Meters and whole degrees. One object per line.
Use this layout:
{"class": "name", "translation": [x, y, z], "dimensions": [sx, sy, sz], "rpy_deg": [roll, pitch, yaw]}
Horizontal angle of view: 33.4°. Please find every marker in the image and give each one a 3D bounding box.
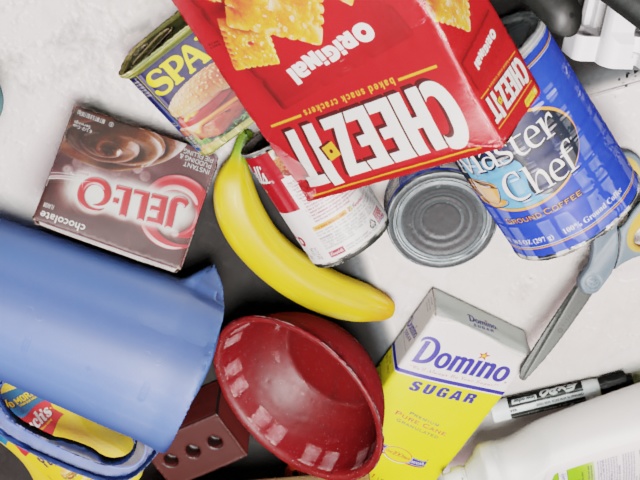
{"class": "marker", "translation": [0.205, 0.132, 0.904], "dimensions": [0.121, 0.020, 0.020], "rpy_deg": [-15, 118, 9]}

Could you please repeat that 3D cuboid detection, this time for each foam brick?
{"class": "foam brick", "translation": [-0.106, 0.164, 0.910], "dimensions": [0.078, 0.051, 0.053], "rpy_deg": [-26, 116, 15]}

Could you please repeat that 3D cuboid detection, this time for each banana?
{"class": "banana", "translation": [-0.022, 0.008, 0.827], "dimensions": [0.070, 0.037, 0.197], "rpy_deg": [-33, 114, 18]}

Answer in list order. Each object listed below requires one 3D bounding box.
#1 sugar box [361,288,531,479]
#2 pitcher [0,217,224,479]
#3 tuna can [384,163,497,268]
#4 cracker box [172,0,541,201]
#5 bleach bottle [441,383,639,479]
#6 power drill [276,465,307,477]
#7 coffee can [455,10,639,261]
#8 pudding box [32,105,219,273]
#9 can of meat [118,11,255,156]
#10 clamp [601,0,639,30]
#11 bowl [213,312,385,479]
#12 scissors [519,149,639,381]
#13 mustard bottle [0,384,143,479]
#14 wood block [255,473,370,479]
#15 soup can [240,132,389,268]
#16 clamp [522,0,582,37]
{"class": "sugar box", "translation": [0.089, 0.133, 0.891], "dimensions": [0.093, 0.048, 0.176], "rpy_deg": [25, 119, -13]}
{"class": "pitcher", "translation": [-0.204, 0.070, 0.814], "dimensions": [0.242, 0.149, 0.145], "rpy_deg": [22, 140, -7]}
{"class": "tuna can", "translation": [0.091, -0.022, 0.810], "dimensions": [0.086, 0.033, 0.086], "rpy_deg": [1, 120, 1]}
{"class": "cracker box", "translation": [0.005, -0.136, 0.636], "dimensions": [0.165, 0.072, 0.213], "rpy_deg": [-13, 119, 44]}
{"class": "bleach bottle", "translation": [0.224, 0.169, 0.879], "dimensions": [0.251, 0.068, 0.102], "rpy_deg": [-15, 136, 4]}
{"class": "power drill", "translation": [-0.058, 0.278, 0.973], "dimensions": [0.187, 0.057, 0.184], "rpy_deg": [-10, 115, 4]}
{"class": "coffee can", "translation": [0.142, -0.071, 0.735], "dimensions": [0.103, 0.102, 0.140], "rpy_deg": [-31, 110, 17]}
{"class": "pudding box", "translation": [-0.141, -0.036, 0.780], "dimensions": [0.113, 0.039, 0.090], "rpy_deg": [19, 78, -7]}
{"class": "can of meat", "translation": [-0.074, -0.120, 0.745], "dimensions": [0.102, 0.057, 0.084], "rpy_deg": [-34, 116, 19]}
{"class": "clamp", "translation": [0.165, -0.184, 0.680], "dimensions": [0.172, 0.120, 0.039], "rpy_deg": [3, 166, 19]}
{"class": "bowl", "translation": [-0.006, 0.114, 0.854], "dimensions": [0.162, 0.055, 0.162], "rpy_deg": [23, 134, 26]}
{"class": "scissors", "translation": [0.200, 0.012, 0.819], "dimensions": [0.202, 0.016, 0.096], "rpy_deg": [-43, 104, 10]}
{"class": "mustard bottle", "translation": [-0.236, 0.142, 0.897], "dimensions": [0.096, 0.058, 0.191], "rpy_deg": [-24, 116, 21]}
{"class": "wood block", "translation": [-0.056, 0.259, 0.881], "dimensions": [0.206, 0.090, 0.091], "rpy_deg": [-6, 115, 1]}
{"class": "soup can", "translation": [-0.002, -0.039, 0.775], "dimensions": [0.069, 0.068, 0.102], "rpy_deg": [-28, 108, 16]}
{"class": "clamp", "translation": [0.082, -0.211, 0.661], "dimensions": [0.165, 0.036, 0.210], "rpy_deg": [9, 118, 45]}
